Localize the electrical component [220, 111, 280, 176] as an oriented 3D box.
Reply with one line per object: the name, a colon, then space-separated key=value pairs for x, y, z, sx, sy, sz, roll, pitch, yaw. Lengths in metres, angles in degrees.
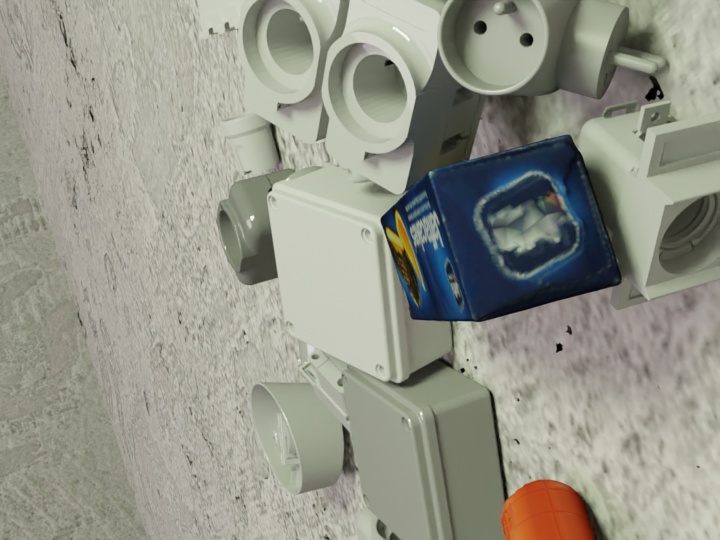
electrical component: x=-0.088 y=-0.104 z=0.876 sx=0.040 sy=0.040 sz=0.046 roll=17 pitch=126 yaw=66

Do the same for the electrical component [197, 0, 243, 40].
electrical component: x=-0.070 y=-0.189 z=0.731 sx=0.121 sy=0.063 sz=0.078 roll=16 pitch=120 yaw=66

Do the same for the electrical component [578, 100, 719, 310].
electrical component: x=0.114 y=-0.029 z=0.414 sx=0.063 sy=0.042 sz=0.081 roll=-123 pitch=27 yaw=-46

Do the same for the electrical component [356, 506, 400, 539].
electrical component: x=0.038 y=0.202 z=0.760 sx=0.095 sy=0.054 sz=0.059 roll=37 pitch=138 yaw=58

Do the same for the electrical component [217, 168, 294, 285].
electrical component: x=-0.079 y=-0.033 z=0.876 sx=0.053 sy=0.059 sz=0.095 roll=63 pitch=157 yaw=26

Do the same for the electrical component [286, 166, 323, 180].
electrical component: x=-0.030 y=-0.045 z=0.765 sx=0.081 sy=0.043 sz=0.043 roll=51 pitch=149 yaw=46

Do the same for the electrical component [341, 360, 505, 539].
electrical component: x=0.041 y=0.116 z=0.686 sx=0.109 sy=0.056 sz=0.108 roll=26 pitch=129 yaw=63

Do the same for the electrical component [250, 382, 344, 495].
electrical component: x=-0.055 y=0.143 z=0.929 sx=0.099 sy=0.064 sz=0.099 roll=177 pitch=90 yaw=-67

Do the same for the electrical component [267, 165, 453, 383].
electrical component: x=0.000 y=0.000 z=0.673 sx=0.109 sy=0.056 sz=0.108 roll=21 pitch=126 yaw=45

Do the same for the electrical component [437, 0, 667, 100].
electrical component: x=0.080 y=-0.090 z=0.423 sx=0.079 sy=0.077 sz=0.043 roll=20 pitch=113 yaw=19

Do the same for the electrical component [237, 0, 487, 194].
electrical component: x=0.010 y=-0.139 z=0.476 sx=0.105 sy=0.060 sz=0.186 roll=32 pitch=129 yaw=27

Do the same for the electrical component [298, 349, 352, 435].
electrical component: x=-0.006 y=0.078 z=0.766 sx=0.081 sy=0.042 sz=0.063 roll=43 pitch=160 yaw=32

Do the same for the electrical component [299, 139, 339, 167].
electrical component: x=-0.024 y=-0.105 z=0.700 sx=0.083 sy=0.047 sz=0.075 roll=28 pitch=131 yaw=62

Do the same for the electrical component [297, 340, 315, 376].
electrical component: x=-0.027 y=0.049 z=0.828 sx=0.048 sy=0.048 sz=0.062 roll=-177 pitch=79 yaw=-68
